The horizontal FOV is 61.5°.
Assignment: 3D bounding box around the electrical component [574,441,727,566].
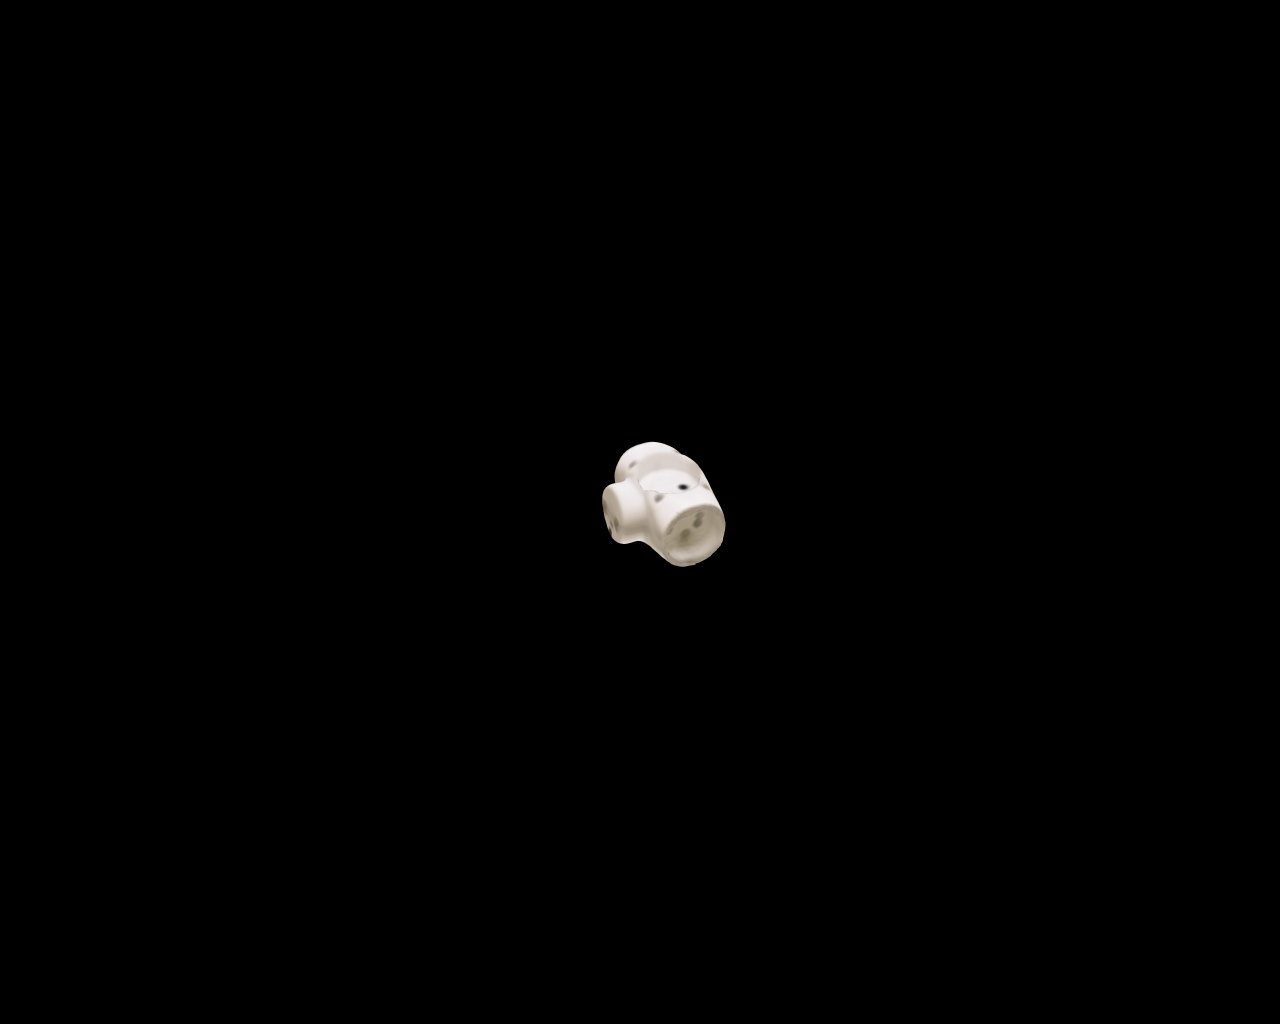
[{"bbox_3d":[0.001,-0.003,0.650,0.079,0.044,0.077,-13,38,-18],"label":"electrical component"}]
